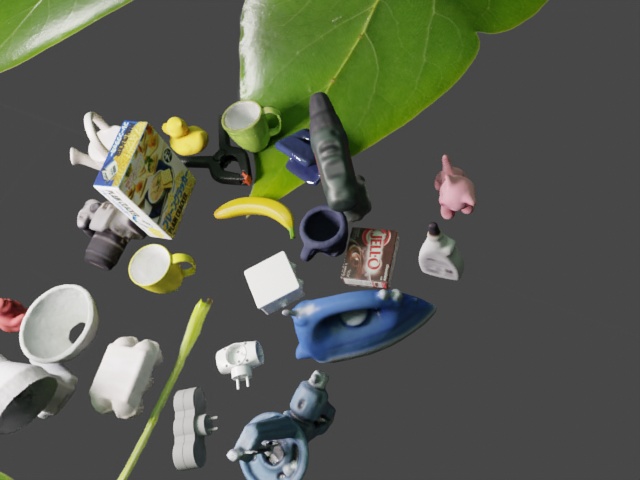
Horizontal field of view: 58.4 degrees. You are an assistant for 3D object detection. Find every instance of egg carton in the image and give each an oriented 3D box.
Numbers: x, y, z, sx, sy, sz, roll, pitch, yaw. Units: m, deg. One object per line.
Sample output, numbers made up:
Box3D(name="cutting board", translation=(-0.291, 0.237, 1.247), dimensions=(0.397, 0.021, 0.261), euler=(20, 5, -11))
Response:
Box3D(name="egg carton", translation=(-0.364, 0.258, 1.080), dimensions=(0.107, 0.069, 0.150), euler=(6, 65, 20))

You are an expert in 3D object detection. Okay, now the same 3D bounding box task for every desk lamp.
Box3D(name="desk lamp", translation=(-0.554, 0.263, 1.051), dimensions=(0.202, 0.214, 0.118), euler=(29, 75, 28))

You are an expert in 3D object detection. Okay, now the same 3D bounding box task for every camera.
Box3D(name="camera", translation=(-0.468, -0.013, 1.238), dimensions=(0.142, 0.101, 0.137), euler=(11, 67, 22))

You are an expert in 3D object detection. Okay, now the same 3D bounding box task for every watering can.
Box3D(name="watering can", translation=(-0.473, -0.204, 1.286), dimensions=(0.173, 0.194, 0.100), euler=(-37, 58, -4))

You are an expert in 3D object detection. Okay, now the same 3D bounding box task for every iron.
Box3D(name="iron", translation=(0.065, 0.122, 0.978), dimensions=(0.258, 0.142, 0.118), euler=(-15, 59, 9))

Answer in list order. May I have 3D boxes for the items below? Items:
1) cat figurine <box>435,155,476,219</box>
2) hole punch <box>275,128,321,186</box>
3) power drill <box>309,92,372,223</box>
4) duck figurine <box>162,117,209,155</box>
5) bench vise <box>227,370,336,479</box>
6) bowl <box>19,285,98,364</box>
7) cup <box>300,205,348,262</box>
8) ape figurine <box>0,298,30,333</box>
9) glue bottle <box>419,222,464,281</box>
Box3D(name="cat figurine", translation=(0.247, -0.098, 1.053), dimensions=(0.067, 0.118, 0.127), euler=(-14, 60, 10))
Box3D(name="hole punch", translation=(-0.025, -0.188, 1.201), dimensions=(0.108, 0.091, 0.101), euler=(34, 77, 29))
Box3D(name="power drill", translation=(0.035, -0.136, 1.085), dimensions=(0.075, 0.209, 0.229), euler=(-17, 59, 8))
Box3D(name="duck figurine", translation=(-0.315, -0.248, 1.325), dimensions=(0.104, 0.086, 0.077), euler=(10, 66, 22))
Box3D(name="bench vise", translation=(-0.068, 0.288, 0.884), dimensions=(0.121, 0.220, 0.207), euler=(7, 65, 20))
Box3D(name="bowl", translation=(-0.515, 0.179, 1.165), dimensions=(0.167, 0.075, 0.167), euler=(-7, 61, 13))
Box3D(name="cup", translation=(0.010, 0.004, 1.085), dimensions=(0.091, 0.095, 0.118), euler=(25, 73, 27))
Box3D(name="ape figurine", translation=(-0.660, 0.153, 1.214), dimensions=(0.076, 0.092, 0.077), euler=(-32, 58, -1))
Box3D(name="glue bottle", translation=(0.202, 0.015, 0.974), dimensions=(0.078, 0.173, 0.037), euler=(14, 68, 24))
